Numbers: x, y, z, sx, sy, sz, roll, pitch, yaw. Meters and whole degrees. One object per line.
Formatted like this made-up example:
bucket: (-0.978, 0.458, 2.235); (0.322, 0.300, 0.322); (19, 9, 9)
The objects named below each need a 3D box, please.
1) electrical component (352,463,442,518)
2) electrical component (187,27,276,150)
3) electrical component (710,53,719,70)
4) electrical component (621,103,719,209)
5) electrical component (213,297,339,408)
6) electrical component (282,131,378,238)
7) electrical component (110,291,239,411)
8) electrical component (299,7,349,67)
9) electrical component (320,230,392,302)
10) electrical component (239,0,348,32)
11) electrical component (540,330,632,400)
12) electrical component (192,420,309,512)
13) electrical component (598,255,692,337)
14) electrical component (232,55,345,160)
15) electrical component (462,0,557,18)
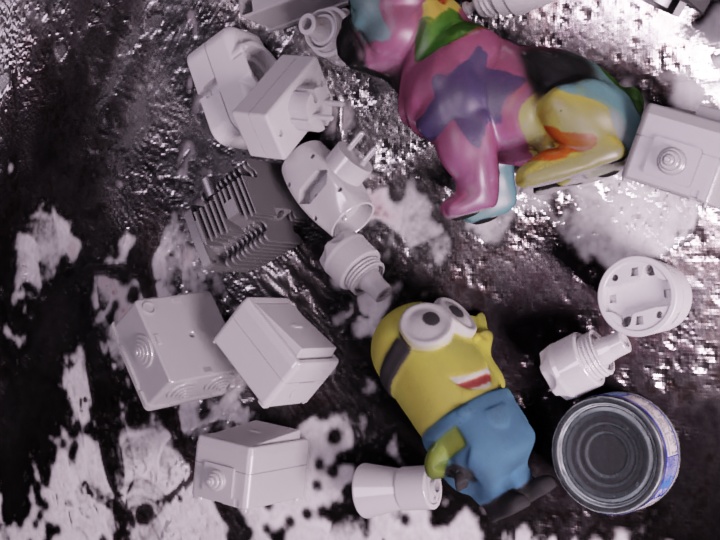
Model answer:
electrical component: (0.032, 0.174, 0.858); (0.065, 0.044, 0.044); (-9, 83, 28)
electrical component: (-0.105, -0.163, 0.953); (0.059, 0.054, 0.095); (-29, 73, 29)
electrical component: (0.272, -0.156, 0.714); (0.078, 0.040, 0.040); (-26, 74, 30)
electrical component: (0.220, -0.076, 0.711); (0.062, 0.096, 0.061); (23, 100, 30)
electrical component: (-0.073, 0.062, 0.918); (0.096, 0.062, 0.061); (49, 113, 25)
electrical component: (-0.016, -0.080, 0.897); (0.079, 0.043, 0.077); (-48, 64, 22)
electrical component: (-0.160, 0.069, 0.954); (0.048, 0.100, 0.099); (-44, 65, 38)
electrical component: (-0.026, -0.198, 0.898); (0.048, 0.062, 0.048); (-1, 87, 34)
electrical component: (0.000, 0.000, 0.884); (0.062, 0.043, 0.043); (46, 112, 25)
electrical component: (-0.052, -0.274, 0.921); (0.109, 0.056, 0.108); (-11, 82, 32)
electrical component: (0.164, 0.064, 0.774); (0.062, 0.043, 0.043); (-31, 72, 27)
electrical component: (-0.095, 0.163, 0.907); (0.062, 0.096, 0.061); (6, 91, 34)
electrical component: (0.200, 0.018, 0.749); (0.055, 0.047, 0.055); (-2, 87, 33)
electrical component: (-0.049, -0.135, 0.894); (0.076, 0.047, 0.083); (10, 50, 32)
electrical component: (0.115, -0.213, 0.819); (0.078, 0.040, 0.040); (-16, 79, 32)
